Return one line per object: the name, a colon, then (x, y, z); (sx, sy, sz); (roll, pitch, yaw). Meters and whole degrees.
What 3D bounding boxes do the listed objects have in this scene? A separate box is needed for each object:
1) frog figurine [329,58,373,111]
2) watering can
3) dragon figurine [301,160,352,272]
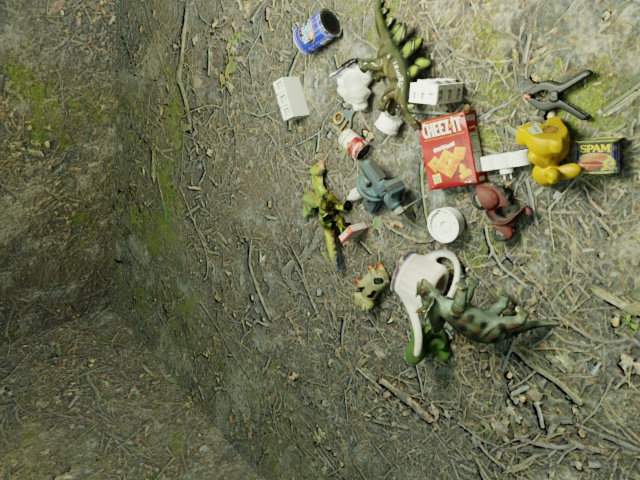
frog figurine: (0.123, -0.516, 1.708); (0.136, 0.125, 0.157); (-29, 112, 19)
watering can: (0.318, 0.178, 1.667); (0.227, 0.103, 0.347); (28, 91, 43)
dragon figurine: (0.006, -0.099, 1.971); (0.245, 0.123, 0.405); (28, 121, 55)
